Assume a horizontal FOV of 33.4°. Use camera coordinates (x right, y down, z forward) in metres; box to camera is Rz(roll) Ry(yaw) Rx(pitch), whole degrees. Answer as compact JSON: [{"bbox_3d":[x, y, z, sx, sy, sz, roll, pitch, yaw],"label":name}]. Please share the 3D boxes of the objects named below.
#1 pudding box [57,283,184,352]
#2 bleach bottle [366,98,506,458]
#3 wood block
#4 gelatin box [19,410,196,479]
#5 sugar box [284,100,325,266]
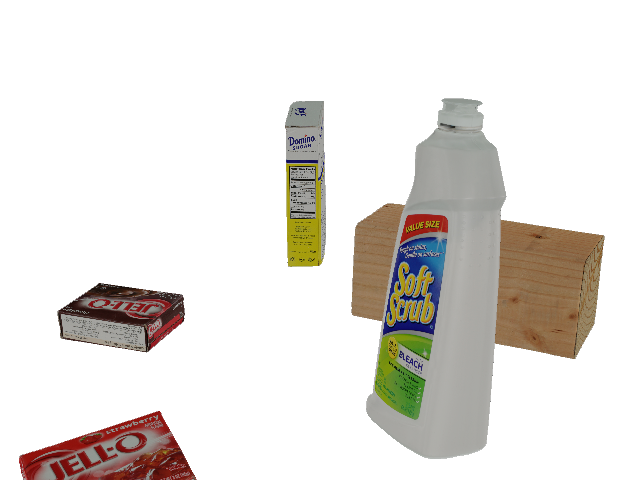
[{"bbox_3d":[-0.221,0.085,1.192,0.114,0.039,0.090,5,19,19],"label":"pudding box"},{"bbox_3d":[0.086,0.023,0.769,0.068,0.251,0.103,-5,17,-26],"label":"bleach bottle"},{"bbox_3d":[0.140,0.031,0.966,0.206,0.090,0.090,10,19,23],"label":"wood block"},{"bbox_3d":[-0.122,0.139,0.615,0.089,0.030,0.073,-15,27,-19],"label":"gelatin box"},{"bbox_3d":[-0.018,-0.066,1.249,0.048,0.176,0.093,-1,25,4],"label":"sugar box"}]
